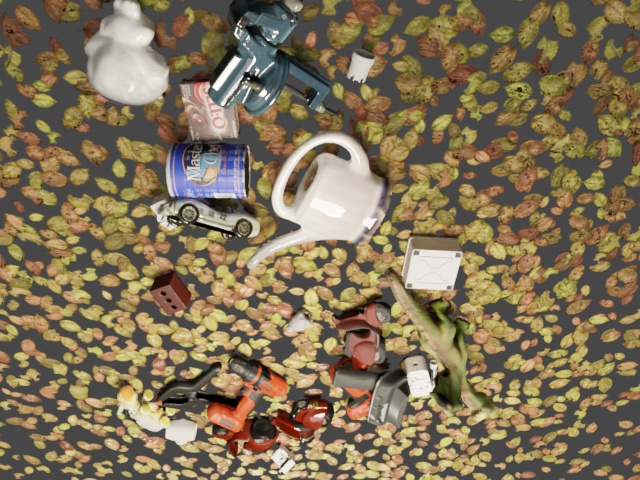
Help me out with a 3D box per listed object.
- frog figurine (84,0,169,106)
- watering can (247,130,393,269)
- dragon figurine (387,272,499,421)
[{"bbox_3d":[-0.312,-0.305,0.842,0.137,0.125,0.156,28,133,4],"label":"frog figurine"},{"bbox_3d":[0.003,-0.051,1.015,0.223,0.106,0.341,21,119,-15],"label":"watering can"},{"bbox_3d":[0.273,0.268,1.151,0.121,0.249,0.405,-35,119,26],"label":"dragon figurine"}]
